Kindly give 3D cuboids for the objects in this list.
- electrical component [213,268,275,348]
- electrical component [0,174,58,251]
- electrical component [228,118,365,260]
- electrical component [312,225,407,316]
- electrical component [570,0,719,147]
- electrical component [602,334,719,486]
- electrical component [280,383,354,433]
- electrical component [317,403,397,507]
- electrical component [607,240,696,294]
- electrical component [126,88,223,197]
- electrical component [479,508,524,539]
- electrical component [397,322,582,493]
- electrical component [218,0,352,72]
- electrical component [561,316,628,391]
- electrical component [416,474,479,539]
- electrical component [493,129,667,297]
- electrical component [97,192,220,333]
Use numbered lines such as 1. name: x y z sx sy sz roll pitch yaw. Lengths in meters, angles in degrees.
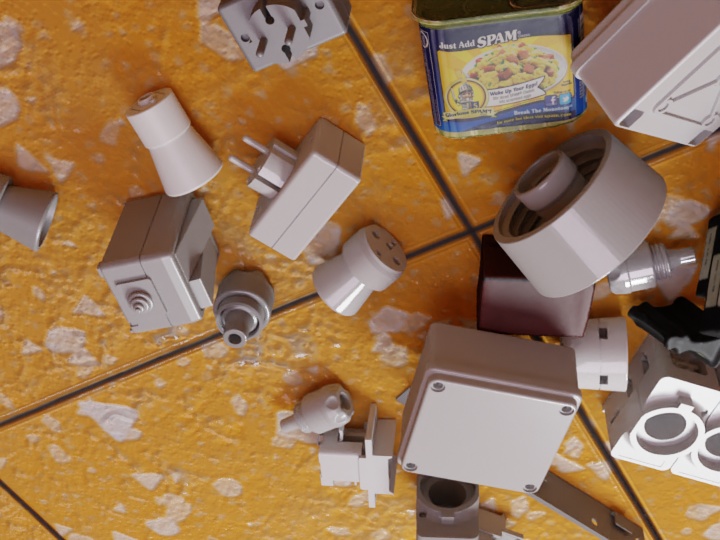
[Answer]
1. electrical component: -0.087 0.031 0.789 0.043 0.062 0.043 3 126 3
2. electrical component: -0.247 -0.043 0.757 0.055 0.045 0.045 19 126 -9
3. electrical component: -0.051 -0.063 0.724 0.076 0.047 0.083 31 124 -17
4. electrical component: 0.000 0.000 0.769 0.045 0.045 0.055 38 121 -22
5. electrical component: 0.195 -0.130 0.616 0.109 0.056 0.108 3 141 -48
6. electrical component: 0.276 0.116 0.824 0.150 0.061 0.089 16 127 -8
7. electrical component: -0.037 0.116 0.868 0.061 0.035 0.035 -25 121 24
8. electrical component: -0.002 0.153 0.889 0.064 0.042 0.081 2 127 8
9. electrical component: 0.204 -0.004 0.756 0.061 0.035 0.035 -12 125 11
10. electrical component: -0.126 -0.087 0.716 0.044 0.044 0.065 -19 119 18
11. electrical component: 0.097 0.241 0.933 0.081 0.063 0.042 21 125 -10
12. electrical component: 0.090 0.100 0.771 0.109 0.056 0.108 11 132 -3
13. electrical component: -0.046 -0.148 0.640 0.066 0.076 0.047 -19 123 19
14. electrical component: 0.173 0.062 0.797 0.047 0.055 0.055 -1 127 10
15. electrical component: 0.071 0.196 0.885 0.050 0.089 0.055 1 127 4
16. electrical component: 0.134 -0.043 0.690 0.060 0.108 0.108 42 120 -17
17. electrical component: -0.135 -0.004 0.745 0.061 0.096 0.061 -11 126 12
